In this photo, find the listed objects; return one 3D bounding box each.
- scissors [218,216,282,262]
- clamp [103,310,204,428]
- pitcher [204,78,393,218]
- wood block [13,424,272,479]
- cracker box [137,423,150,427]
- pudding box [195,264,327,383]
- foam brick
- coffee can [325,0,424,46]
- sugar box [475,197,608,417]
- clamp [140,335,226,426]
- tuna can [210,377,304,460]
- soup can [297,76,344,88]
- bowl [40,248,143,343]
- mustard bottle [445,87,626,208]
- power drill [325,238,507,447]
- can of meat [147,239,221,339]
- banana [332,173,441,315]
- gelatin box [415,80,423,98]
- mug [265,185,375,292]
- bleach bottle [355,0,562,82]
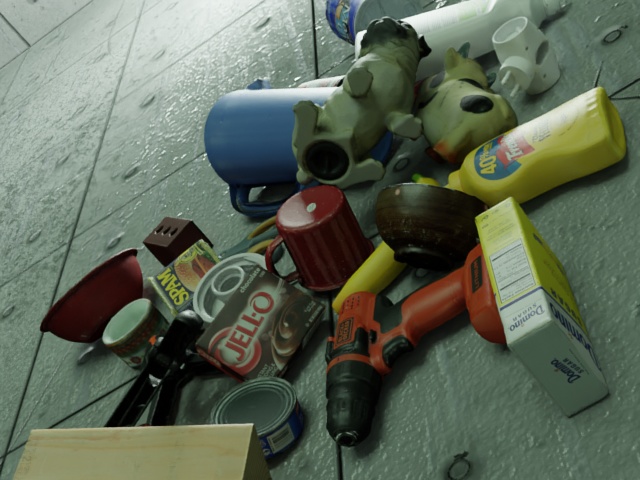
[{"bbox_3d":[-0.113,0.029,1.337,0.202,0.016,0.096,-31,29,18],"label":"scissors"},{"bbox_3d":[-0.164,0.130,1.092,0.164,0.036,0.210,-55,3,4],"label":"clamp"},{"bbox_3d":[-0.028,-0.121,1.350,0.243,0.149,0.144,3,33,49],"label":"pitcher"},{"bbox_3d":[-0.155,0.224,0.934,0.206,0.091,0.090,-3,41,11],"label":"wood block"},{"bbox_3d":[-0.238,0.298,1.040,0.164,0.072,0.213,-22,32,29],"label":"cracker box"},{"bbox_3d":[-0.060,0.094,1.098,0.113,0.090,0.039,-53,-15,-24],"label":"pudding box"},{"bbox_3d":[-0.191,0.005,1.431,0.053,0.051,0.078,-51,29,-20],"label":"foam brick"},{"bbox_3d":[0.076,-0.318,1.515,0.103,0.102,0.140,-40,27,1],"label":"coffee can"},{"bbox_3d":[0.176,0.049,0.862,0.048,0.093,0.176,-33,29,16],"label":"sugar box"},{"bbox_3d":[-0.168,0.156,1.198,0.120,0.039,0.172,-42,23,-15],"label":"clamp"},{"bbox_3d":[-0.059,0.171,1.016,0.086,0.034,0.086,-14,31,9],"label":"tuna can"},{"bbox_3d":[0.014,-0.183,1.432,0.102,0.068,0.068,1,48,52],"label":"soup can"},{"bbox_3d":[-0.283,0.084,1.384,0.162,0.055,0.162,-41,-6,-5],"label":"bowl"},{"bbox_3d":[0.202,-0.077,1.053,0.192,0.058,0.096,-25,32,27],"label":"mustard bottle"},{"bbox_3d":[0.086,0.088,0.955,0.188,0.057,0.184,-27,31,25],"label":"power drill"},{"bbox_3d":[-0.146,0.056,1.280,0.084,0.057,0.102,-39,42,-5],"label":"can of meat"},{"bbox_3d":[0.083,0.001,1.116,0.197,0.037,0.070,-55,14,-27],"label":"banana"},{"bbox_3d":[0.107,-0.202,1.384,0.073,0.030,0.089,-33,28,14],"label":"gelatin box"},{"bbox_3d":[-0.008,0.001,1.149,0.117,0.081,0.093,-31,33,-8],"label":"mug"},{"bbox_3d":[0.171,-0.252,1.308,0.251,0.068,0.102,-16,35,14],"label":"bleach bottle"}]
